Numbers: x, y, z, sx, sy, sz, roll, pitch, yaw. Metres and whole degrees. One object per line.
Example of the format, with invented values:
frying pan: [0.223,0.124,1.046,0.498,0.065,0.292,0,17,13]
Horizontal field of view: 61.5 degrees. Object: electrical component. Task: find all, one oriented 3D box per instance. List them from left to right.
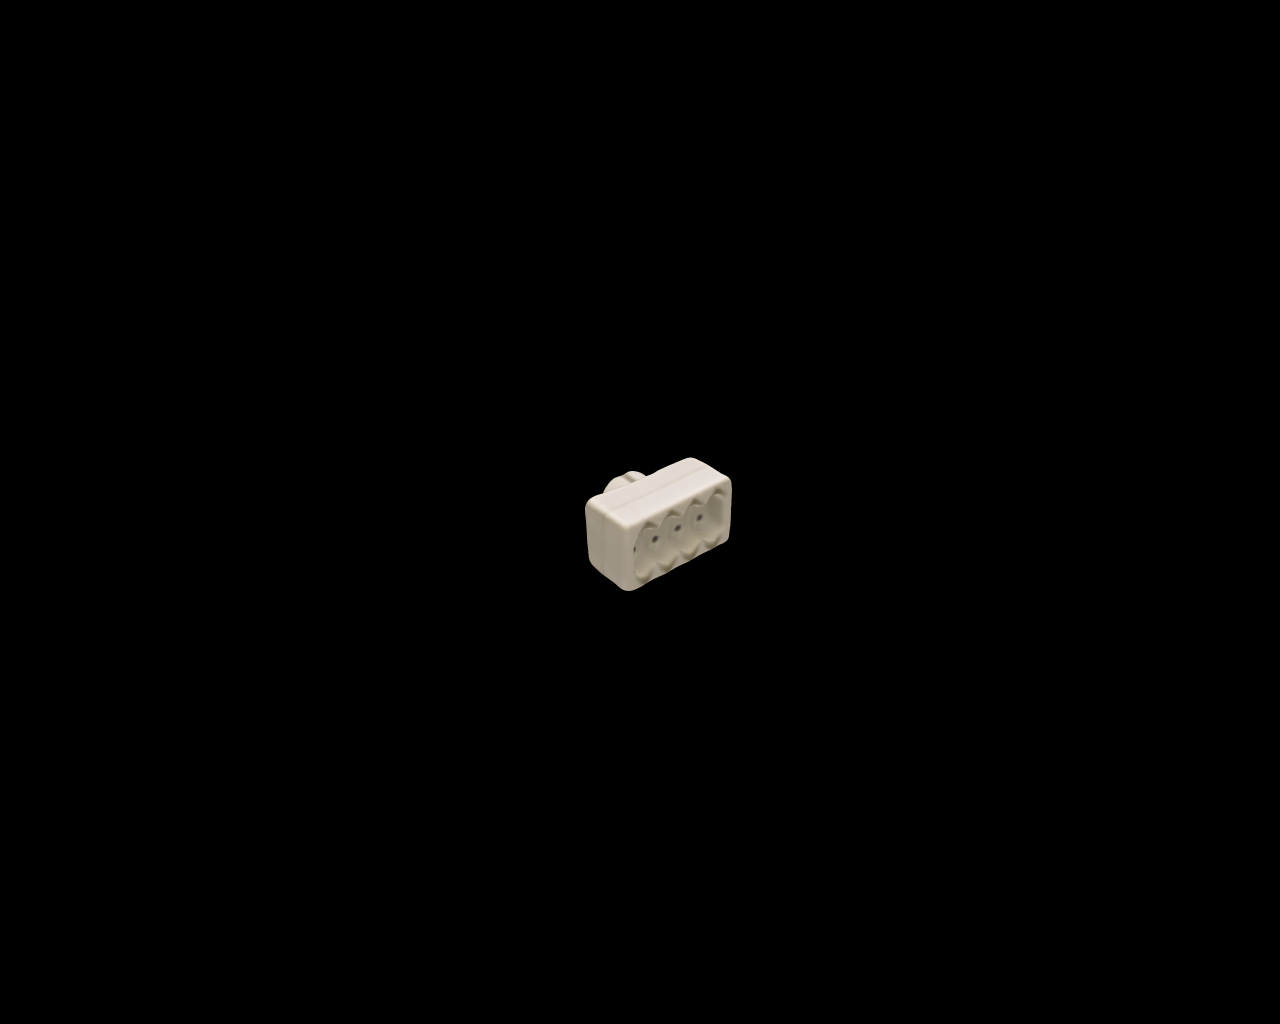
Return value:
electrical component: [0.001,-0.003,0.650,0.083,0.047,0.076,-24,41,-31]
